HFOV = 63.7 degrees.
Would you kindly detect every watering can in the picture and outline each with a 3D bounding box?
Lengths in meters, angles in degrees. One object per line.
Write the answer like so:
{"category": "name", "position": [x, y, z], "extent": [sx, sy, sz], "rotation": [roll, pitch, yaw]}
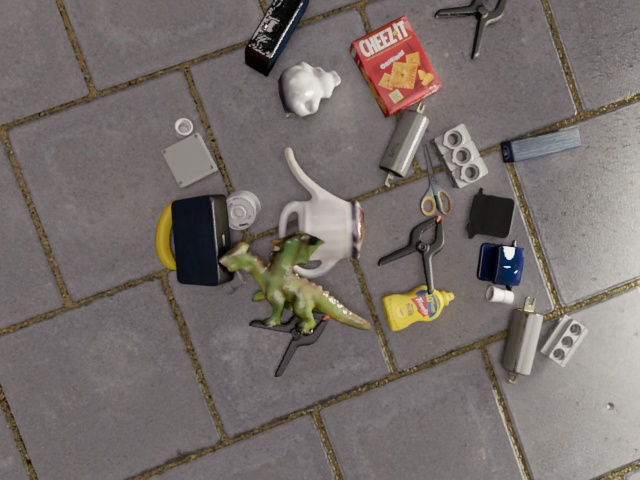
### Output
{"category": "watering can", "position": [0.004, -0.067, 1.340], "extent": [0.224, 0.105, 0.345], "rotation": [-1, 100, -4]}

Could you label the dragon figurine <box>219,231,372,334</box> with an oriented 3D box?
{"category": "dragon figurine", "position": [-0.051, 0.097, 1.303], "extent": [0.410, 0.124, 0.238], "rotation": [8, 113, -4]}

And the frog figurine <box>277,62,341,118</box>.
{"category": "frog figurine", "position": [-0.025, -0.394, 1.333], "extent": [0.159, 0.121, 0.139], "rotation": [-11, 74, 8]}
